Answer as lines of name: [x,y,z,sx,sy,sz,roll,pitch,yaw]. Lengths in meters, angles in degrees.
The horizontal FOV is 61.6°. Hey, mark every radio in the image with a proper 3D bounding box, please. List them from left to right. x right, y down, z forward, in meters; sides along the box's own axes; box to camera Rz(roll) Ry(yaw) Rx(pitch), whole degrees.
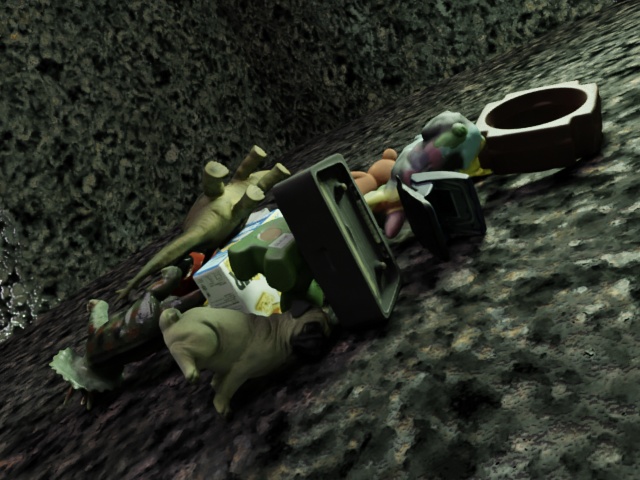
radio: [0.033,-0.001,0.763,0.073,0.229,0.131,-21,13,28]

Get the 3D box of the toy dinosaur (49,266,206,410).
toy dinosaur: [-0.339,0.171,0.991,0.405,0.131,0.192,-30,36,20]

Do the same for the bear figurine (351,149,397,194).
bear figurine: [0.100,-0.125,1.265,0.196,0.120,0.132,-34,12,-23]

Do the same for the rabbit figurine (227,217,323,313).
rabbit figurine: [-0.045,0.053,0.826,0.121,0.170,0.159,2,35,30]

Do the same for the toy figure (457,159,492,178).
toy figure: [0.266,-0.157,1.081,0.180,0.082,0.089,-20,18,-7]

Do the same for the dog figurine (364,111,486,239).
dog figurine: [0.167,-0.105,0.938,0.219,0.108,0.191,-46,1,-24]

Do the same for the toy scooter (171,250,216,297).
toy scooter: [-0.272,0.077,1.139,0.075,0.135,0.184,8,18,4]

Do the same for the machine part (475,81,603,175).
machine part: [0.389,-0.199,0.959,0.201,0.087,0.201,-4,31,33]

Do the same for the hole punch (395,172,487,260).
hole punch: [0.186,-0.047,0.832,0.092,0.142,0.116,-33,29,-6]

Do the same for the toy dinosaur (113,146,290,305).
toy dinosaur: [-0.181,-0.039,0.949,0.198,0.105,0.471,-54,-6,32]

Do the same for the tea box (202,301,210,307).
tea box: [-0.169,0.146,0.955,0.098,0.068,0.170,-26,16,17]

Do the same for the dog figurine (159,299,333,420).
dog figurine: [-0.096,0.118,0.730,0.190,0.172,0.121,-38,26,-6]
